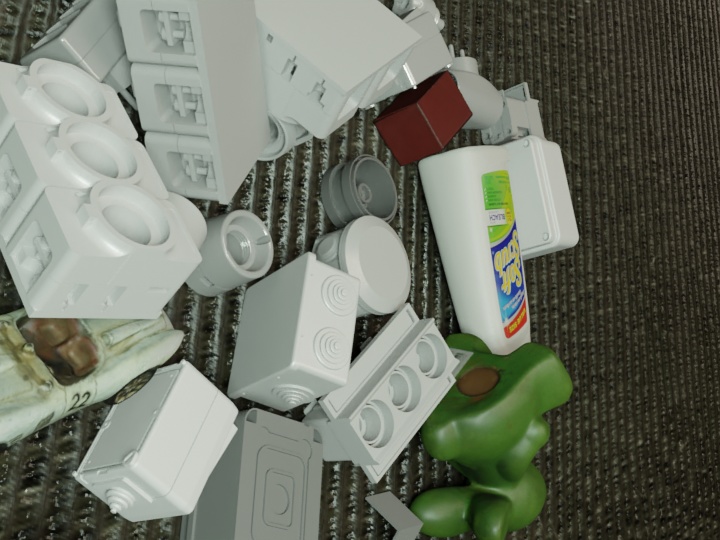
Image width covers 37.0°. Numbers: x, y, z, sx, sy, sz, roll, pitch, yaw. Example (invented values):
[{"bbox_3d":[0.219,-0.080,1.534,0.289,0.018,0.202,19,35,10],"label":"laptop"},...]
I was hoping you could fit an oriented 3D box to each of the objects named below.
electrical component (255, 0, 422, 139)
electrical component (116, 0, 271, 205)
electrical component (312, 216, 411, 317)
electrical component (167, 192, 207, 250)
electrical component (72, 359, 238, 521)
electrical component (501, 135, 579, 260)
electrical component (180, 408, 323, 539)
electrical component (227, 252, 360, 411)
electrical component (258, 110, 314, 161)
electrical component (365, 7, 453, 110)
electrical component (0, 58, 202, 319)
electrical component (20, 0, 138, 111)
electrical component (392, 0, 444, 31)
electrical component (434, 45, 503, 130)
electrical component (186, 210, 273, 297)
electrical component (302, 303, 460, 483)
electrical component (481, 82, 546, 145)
[{"bbox_3d":[-0.063,-0.190,0.798,0.186,0.060,0.105,41,47,6],"label":"electrical component"},{"bbox_3d":[-0.111,-0.133,0.721,0.089,0.062,0.150,-66,158,-49],"label":"electrical component"},{"bbox_3d":[0.000,0.000,0.871,0.080,0.051,0.080,22,61,-44],"label":"electrical component"},{"bbox_3d":[-0.134,-0.019,0.716,0.055,0.055,0.047,53,39,-23],"label":"electrical component"},{"bbox_3d":[-0.126,0.114,0.668,0.061,0.062,0.096,48,45,-28],"label":"electrical component"},{"bbox_3d":[0.163,-0.070,1.071,0.057,0.078,0.113,1,75,-53],"label":"electrical component"},{"bbox_3d":[-0.073,0.156,0.720,0.078,0.057,0.113,26,58,-43],"label":"electrical component"},{"bbox_3d":[-0.046,0.047,0.762,0.048,0.100,0.099,24,58,-28],"label":"electrical component"},{"bbox_3d":[-0.070,-0.121,0.828,0.078,0.058,0.057,51,40,-25],"label":"electrical component"},{"bbox_3d":[0.029,-0.191,0.968,0.096,0.062,0.061,-40,108,-49],"label":"electrical component"},{"bbox_3d":[-0.166,-0.049,0.632,0.089,0.061,0.150,4,47,-49],"label":"electrical component"},{"bbox_3d":[-0.169,-0.142,0.724,0.075,0.047,0.083,51,44,-28],"label":"electrical component"},{"bbox_3d":[0.061,-0.250,1.051,0.061,0.035,0.035,17,64,-49],"label":"electrical component"},{"bbox_3d":[0.101,-0.185,1.067,0.077,0.043,0.079,10,69,-48],"label":"electrical component"},{"bbox_3d":[-0.095,-0.013,0.764,0.055,0.047,0.055,22,60,-44],"label":"electrical component"},{"bbox_3d":[0.015,0.094,0.833,0.121,0.063,0.078,-46,113,-39],"label":"electrical component"},{"bbox_3d":[0.157,-0.153,1.125,0.064,0.042,0.081,0,76,-47],"label":"electrical component"}]
